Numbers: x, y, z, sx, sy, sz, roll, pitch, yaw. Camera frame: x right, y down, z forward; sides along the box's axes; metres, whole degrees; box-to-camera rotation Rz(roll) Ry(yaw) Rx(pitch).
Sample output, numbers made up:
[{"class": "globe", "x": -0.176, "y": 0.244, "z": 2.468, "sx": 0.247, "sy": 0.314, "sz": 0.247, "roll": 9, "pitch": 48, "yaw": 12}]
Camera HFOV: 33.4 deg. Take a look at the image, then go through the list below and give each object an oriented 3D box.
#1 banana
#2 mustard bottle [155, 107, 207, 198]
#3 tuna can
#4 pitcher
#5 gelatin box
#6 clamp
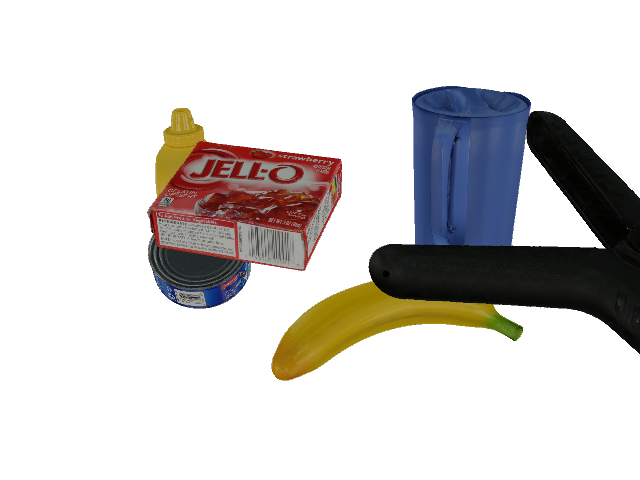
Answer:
[{"class": "banana", "x": 0.047, "y": 0.055, "z": 0.754, "sx": 0.197, "sy": 0.037, "sz": 0.070, "roll": -8, "pitch": 32, "yaw": -24}, {"class": "mustard bottle", "x": -0.135, "y": -0.044, "z": 1.115, "sx": 0.058, "sy": 0.192, "sz": 0.096, "roll": 5, "pitch": 26, "yaw": 21}, {"class": "tuna can", "x": -0.102, "y": 0.016, "z": 0.913, "sx": 0.086, "sy": 0.086, "sz": 0.034, "roll": 0, "pitch": -37, "yaw": 3}, {"class": "pitcher", "x": 0.165, "y": -0.049, "z": 1.238, "sx": 0.149, "sy": 0.243, "sz": 0.145, "roll": -9, "pitch": 24, "yaw": -20}, {"class": "gelatin box", "x": -0.040, "y": -0.022, "z": 0.590, "sx": 0.089, "sy": 0.030, "sz": 0.073, "roll": 9, "pitch": 37, "yaw": 14}, {"class": "clamp", "x": 0.138, "y": 0.016, "z": 0.489, "sx": 0.210, "sy": 0.036, "sz": 0.164, "roll": 32, "pitch": 49, "yaw": 32}]
